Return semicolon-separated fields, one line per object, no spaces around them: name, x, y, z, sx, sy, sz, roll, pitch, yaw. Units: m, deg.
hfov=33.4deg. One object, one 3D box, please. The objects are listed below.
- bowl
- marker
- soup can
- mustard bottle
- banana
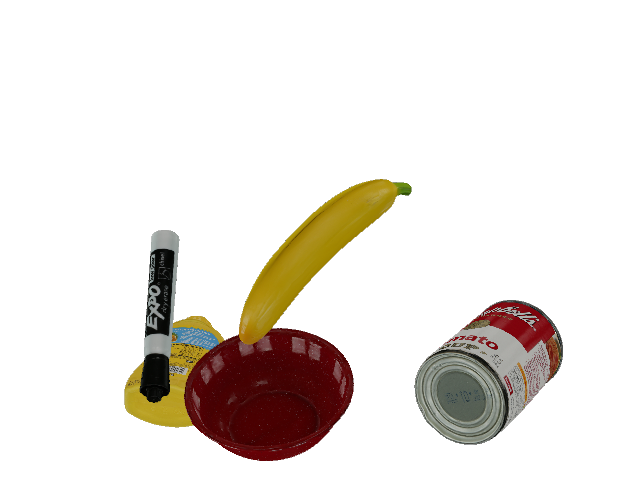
bowl;-0.047;0.157;1.022;0.162;0.055;0.162;-4;37;3
marker;-0.103;0.048;0.687;0.020;0.121;0.020;-1;-34;-1
soup can;0.115;0.089;0.728;0.069;0.068;0.102;0;16;33
mustard bottle;-0.159;0.141;1.245;0.096;0.058;0.191;5;25;4
banana;-0.002;0.011;0.891;0.037;0.198;0.069;47;-1;38
